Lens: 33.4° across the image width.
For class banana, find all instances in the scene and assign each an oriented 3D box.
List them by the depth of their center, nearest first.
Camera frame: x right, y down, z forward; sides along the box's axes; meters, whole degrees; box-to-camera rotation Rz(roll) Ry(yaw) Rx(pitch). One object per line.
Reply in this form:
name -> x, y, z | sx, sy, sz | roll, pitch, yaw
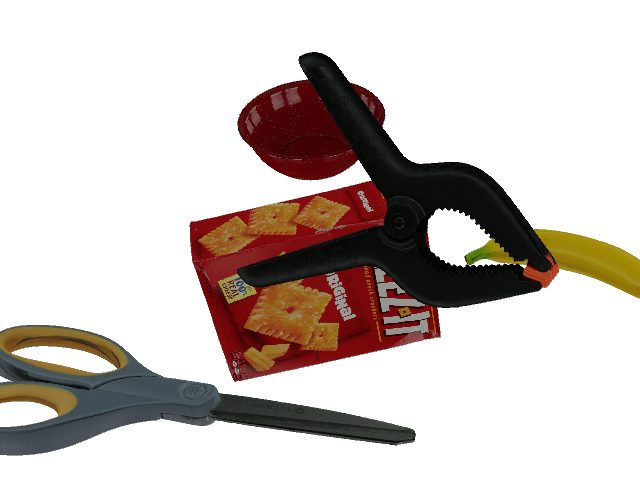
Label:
banana -> 0.246, 0.022, 1.044 | 0.198, 0.037, 0.069 | 10, 47, 26

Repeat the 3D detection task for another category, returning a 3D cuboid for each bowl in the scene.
bowl -> -0.009, -0.114, 1.176 | 0.162, 0.055, 0.162 | -3, 39, 3

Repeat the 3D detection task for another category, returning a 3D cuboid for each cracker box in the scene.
cracker box -> -0.001, 0.040, 1.012 | 0.213, 0.164, 0.072 | -12, 39, 0

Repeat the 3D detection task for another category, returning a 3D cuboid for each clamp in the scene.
clamp -> 0.053, -0.024, 0.687 | 0.210, 0.165, 0.036 | 15, 16, 18

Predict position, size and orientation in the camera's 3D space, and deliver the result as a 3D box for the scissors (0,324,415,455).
scissors -> -0.070, 0.077, 0.455 | 0.202, 0.016, 0.096 | 14, 29, 24
